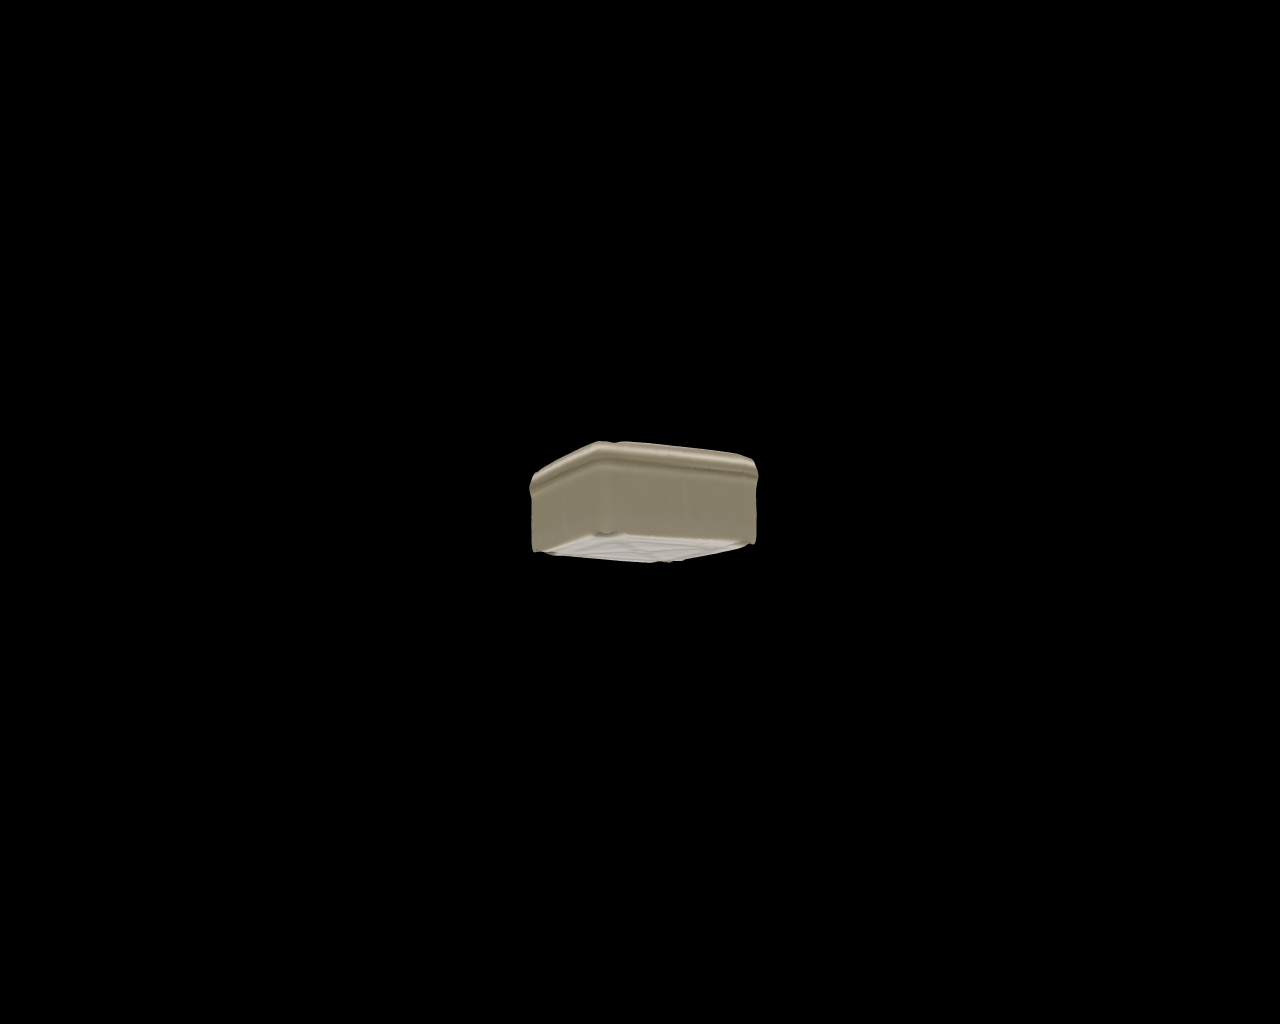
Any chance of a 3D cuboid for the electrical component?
[{"bbox_3d":[0.001,-0.003,0.650,0.109,0.056,0.108,5,-11,-28],"label":"electrical component"}]
